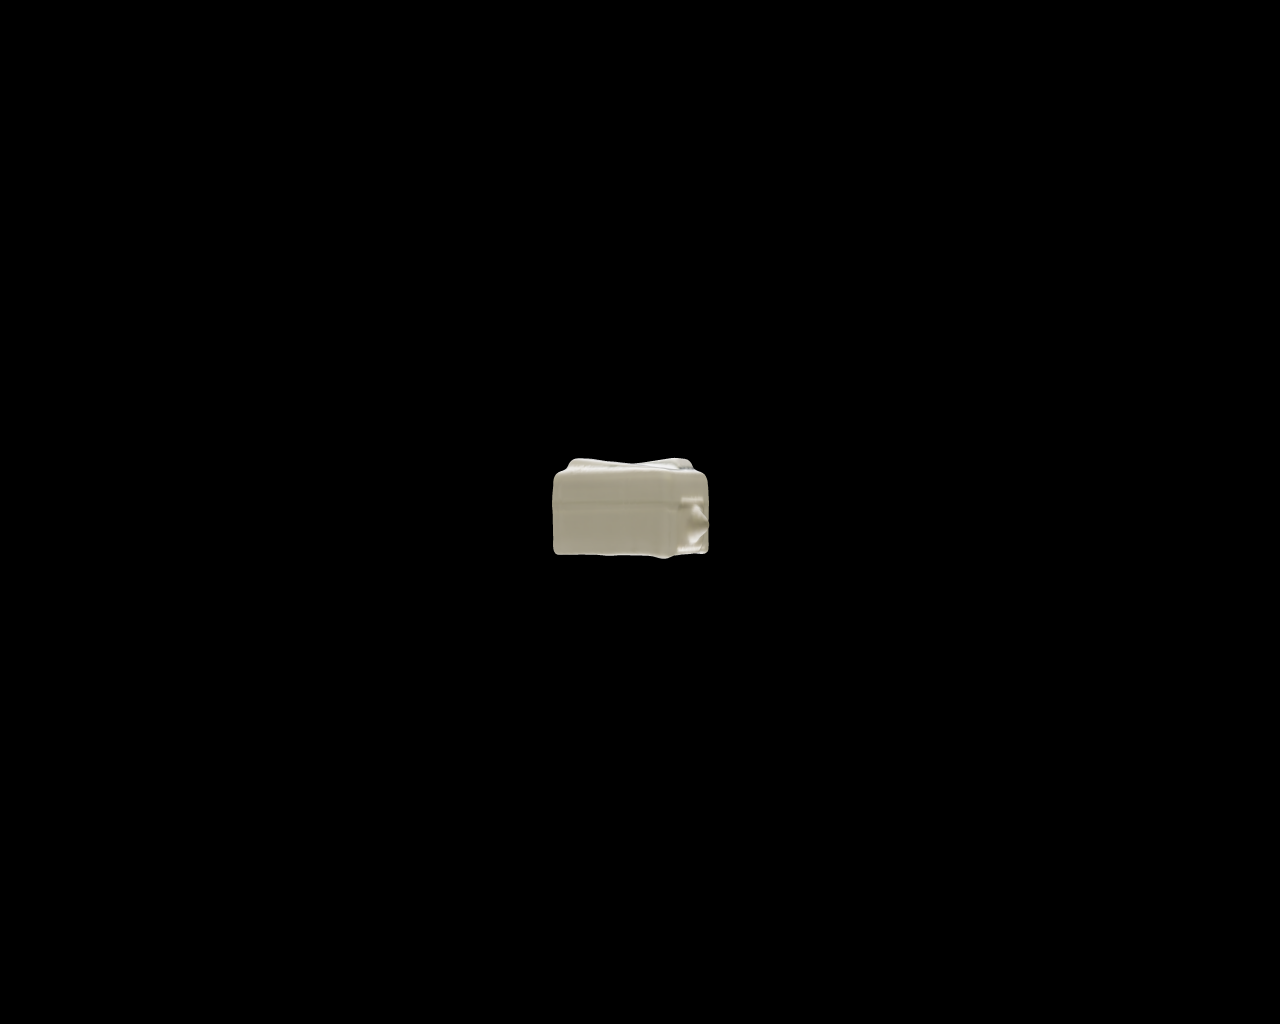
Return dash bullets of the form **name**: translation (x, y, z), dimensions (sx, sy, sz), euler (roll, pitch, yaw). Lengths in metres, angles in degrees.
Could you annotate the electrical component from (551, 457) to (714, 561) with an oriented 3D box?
- **electrical component**: translation (0.001, -0.003, 0.650), dimensions (0.096, 0.061, 0.062), euler (0, 0, 28)
